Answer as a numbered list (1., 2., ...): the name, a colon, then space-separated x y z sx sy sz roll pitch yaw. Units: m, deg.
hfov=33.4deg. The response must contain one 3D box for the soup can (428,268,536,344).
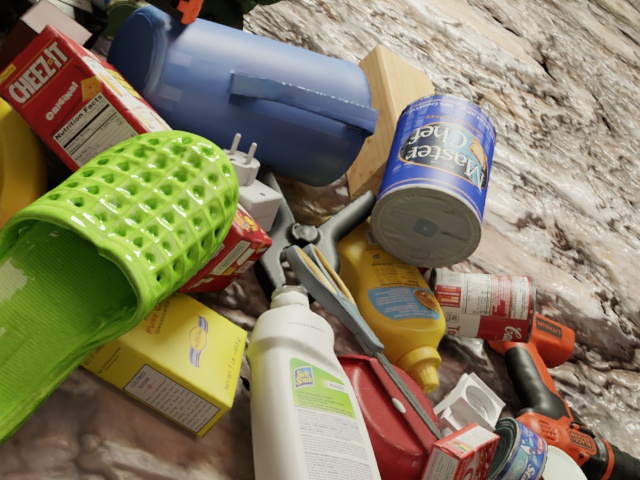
1. soup can: 0.160 0.065 1.069 0.102 0.068 0.068 6 35 3

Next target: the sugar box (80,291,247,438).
1. sugar box: -0.140 0.060 0.775 0.176 0.048 0.093 36 28 -18

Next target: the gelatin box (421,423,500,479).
1. gelatin box: 0.106 0.199 0.860 0.030 0.089 0.073 25 18 30

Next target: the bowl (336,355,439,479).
1. bowl: 0.046 0.151 0.881 0.162 0.055 0.162 31 32 -23

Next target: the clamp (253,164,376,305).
1. clamp: -0.006 0.001 0.981 0.120 0.039 0.171 3 51 -1

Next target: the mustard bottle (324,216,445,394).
1. mustard bottle: 0.067 0.061 1.013 0.096 0.058 0.192 3 48 -36

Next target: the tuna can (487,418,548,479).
1. tuna can: 0.156 0.197 0.925 0.033 0.086 0.086 37 30 -10

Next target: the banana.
1. banana: -0.249 -0.075 0.826 0.069 0.037 0.198 -14 60 -35

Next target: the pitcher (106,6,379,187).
1. pitcher: -0.072 -0.138 1.017 0.242 0.149 0.145 12 46 -38

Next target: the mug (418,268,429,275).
1. mug: 0.103 -0.007 1.121 0.093 0.082 0.117 34 31 -18

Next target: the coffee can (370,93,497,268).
1. coffee can: 0.111 -0.058 1.023 0.102 0.103 0.140 34 45 -17

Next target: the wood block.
1. wood block: 0.085 -0.122 1.235 0.090 0.090 0.206 28 33 -27

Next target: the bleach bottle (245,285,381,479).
1. bleach bottle: -0.002 0.146 0.786 0.102 0.068 0.251 22 43 -35

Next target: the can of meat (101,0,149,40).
1. can of meat: -0.191 -0.243 1.085 0.101 0.058 0.084 10 47 -44

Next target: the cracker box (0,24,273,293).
1. cracker box: -0.140 -0.055 0.838 0.214 0.072 0.164 47 2 5

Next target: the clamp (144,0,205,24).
1. clamp: -0.159 -0.249 0.985 0.164 0.036 0.210 3 29 -49

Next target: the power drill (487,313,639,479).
1. power drill: 0.252 0.169 1.105 0.184 0.057 0.187 24 35 -30

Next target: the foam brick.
1. foam brick: -0.238 -0.151 0.891 0.051 0.078 0.053 37 32 -13

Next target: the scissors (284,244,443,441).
1. scissors: 0.029 0.074 0.864 0.202 0.016 0.096 56 12 32
